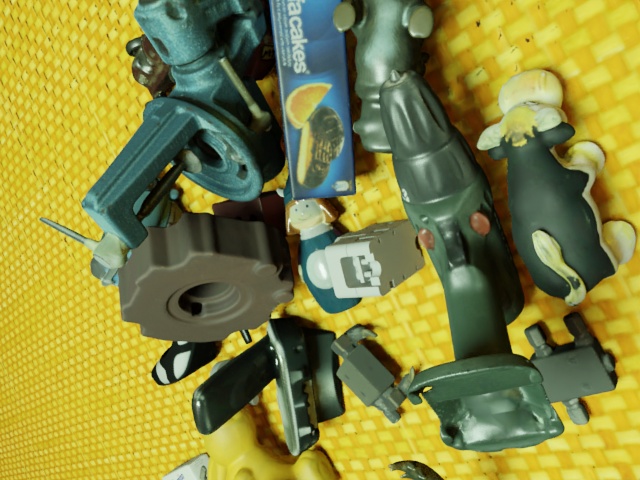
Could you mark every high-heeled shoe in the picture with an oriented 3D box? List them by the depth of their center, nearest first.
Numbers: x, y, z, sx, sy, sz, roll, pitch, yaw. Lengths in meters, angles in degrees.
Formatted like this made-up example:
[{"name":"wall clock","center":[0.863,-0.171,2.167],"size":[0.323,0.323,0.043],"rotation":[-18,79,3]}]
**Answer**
[{"name":"high-heeled shoe","center":[-0.180,0.100,0.709],"size":[0.249,0.086,0.145],"rotation":[-29,85,33]}]

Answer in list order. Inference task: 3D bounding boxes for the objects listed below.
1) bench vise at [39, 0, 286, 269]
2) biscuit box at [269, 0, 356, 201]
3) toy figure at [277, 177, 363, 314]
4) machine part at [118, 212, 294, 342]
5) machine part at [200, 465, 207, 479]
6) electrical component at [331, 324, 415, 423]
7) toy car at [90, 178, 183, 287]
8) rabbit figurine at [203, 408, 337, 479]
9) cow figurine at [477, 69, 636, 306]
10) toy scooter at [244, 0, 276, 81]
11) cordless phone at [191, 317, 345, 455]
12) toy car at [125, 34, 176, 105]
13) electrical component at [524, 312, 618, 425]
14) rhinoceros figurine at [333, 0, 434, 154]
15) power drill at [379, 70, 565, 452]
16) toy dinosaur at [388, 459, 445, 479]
[{"name":"bench vise","center":[-0.114,-0.090,0.435],"size":[0.129,0.240,0.223],"rotation":[20,153,22]},{"name":"biscuit box","center":[-0.006,-0.139,0.472],"size":[0.063,0.059,0.202],"rotation":[-6,109,0]},{"name":"toy figure","center":[0.000,-0.002,0.554],"size":[0.154,0.064,0.058],"rotation":[69,166,-6]},{"name":"machine part","center":[-0.115,0.045,0.548],"size":[0.179,0.179,0.056],"rotation":[-47,44,37]},{"name":"machine part","center":[-0.081,0.398,0.737],"size":[0.243,0.079,0.079],"rotation":[29,121,25]},{"name":"electrical component","center":[0.057,0.139,0.571],"size":[0.102,0.045,0.078],"rotation":[41,154,22]},{"name":"toy car","center":[-0.216,-0.008,0.678],"size":[0.103,0.162,0.109],"rotation":[25,125,-25]},{"name":"rabbit figurine","center":[-0.085,0.283,0.685],"size":[0.173,0.122,0.162],"rotation":[51,144,7]},{"name":"cow figurine","center":[0.163,-0.040,0.393],"size":[0.068,0.098,0.167],"rotation":[-21,94,44]},{"name":"toy scooter","center":[-0.075,-0.253,0.512],"size":[0.135,0.075,0.184],"rotation":[-26,86,44]},{"name":"cordless phone","center":[-0.058,0.177,0.576],"size":[0.089,0.184,0.146],"rotation":[2,106,32]},{"name":"toy car","center":[-0.177,-0.199,0.588],"size":[0.202,0.053,0.089],"rotation":[-3,108,61]},{"name":"electrical component","center":[0.215,0.110,0.453],"size":[0.063,0.021,0.094],"rotation":[-28,87,39]},{"name":"rhinoceros figurine","center":[0.052,-0.165,0.429],"size":[0.073,0.112,0.190],"rotation":[-1,92,8]},{"name":"power drill","center":[0.094,0.022,0.371],"size":[0.086,0.207,0.231],"rotation":[-21,129,17]},{"name":"toy dinosaur","center":[0.139,0.369,0.487],"size":[0.105,0.198,0.470],"rotation":[-8,102,35]}]
